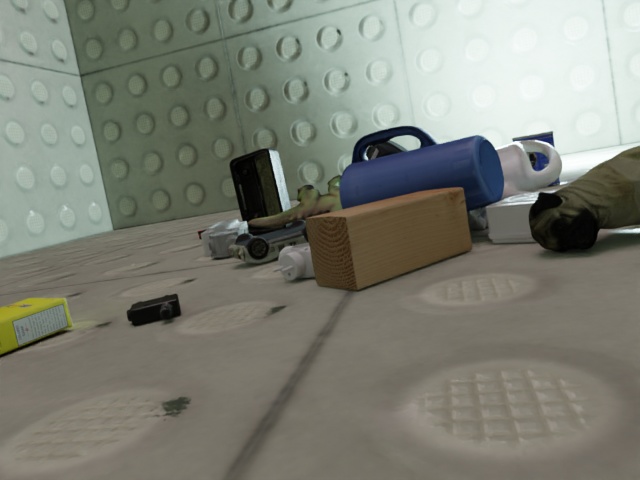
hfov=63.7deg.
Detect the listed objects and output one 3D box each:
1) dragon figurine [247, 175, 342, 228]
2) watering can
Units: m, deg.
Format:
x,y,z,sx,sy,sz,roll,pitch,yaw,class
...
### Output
x,y,z,sx,sy,sz,roll,pitch,yaw,class
0.004,-0.062,1.232,0.409,0.121,0.246,-18,14,5,dragon figurine
0.333,-0.099,0.949,0.223,0.102,0.355,-19,23,23,watering can
